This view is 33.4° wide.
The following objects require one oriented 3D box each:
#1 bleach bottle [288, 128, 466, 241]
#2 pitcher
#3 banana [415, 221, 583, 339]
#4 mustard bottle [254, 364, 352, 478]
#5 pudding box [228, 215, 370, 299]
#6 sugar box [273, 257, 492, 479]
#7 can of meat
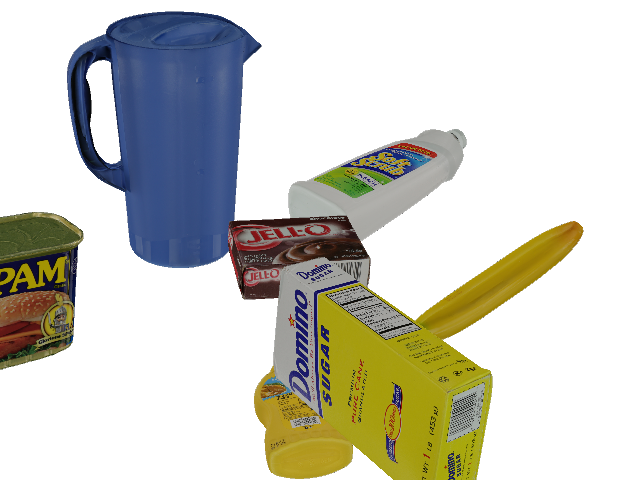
[{"bbox_3d":[0.083,-0.078,1.294,0.103,0.068,0.250,28,45,35],"label":"bleach bottle"},{"bbox_3d":[-0.152,-0.098,1.064,0.149,0.243,0.144,13,28,20],"label":"pitcher"},{"bbox_3d":[0.165,0.047,1.020,0.198,0.037,0.069,-34,-2,0],"label":"banana"},{"bbox_3d":[-0.028,0.196,1.248,0.096,0.058,0.192,-8,29,-9],"label":"mustard bottle"},{"bbox_3d":[-0.021,0.013,0.939,0.113,0.039,0.090,-1,27,-13],"label":"pudding box"},{"bbox_3d":[0.034,0.089,0.709,0.048,0.093,0.176,-15,31,-36],"label":"sugar box"},{"bbox_3d":[-0.209,0.035,0.698,0.101,0.084,0.058,-13,30,-41],"label":"can of meat"}]
